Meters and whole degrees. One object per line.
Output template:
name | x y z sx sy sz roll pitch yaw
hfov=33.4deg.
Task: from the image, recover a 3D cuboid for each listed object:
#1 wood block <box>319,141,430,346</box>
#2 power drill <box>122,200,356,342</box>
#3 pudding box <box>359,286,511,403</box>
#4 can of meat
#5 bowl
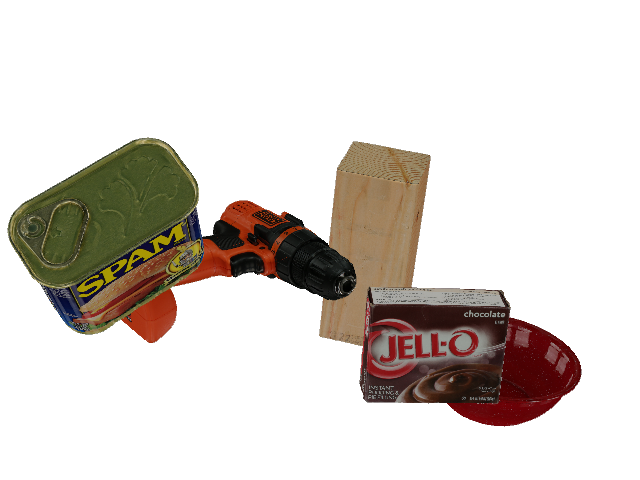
wood block | 0.060 0.007 1.185 0.090 0.206 0.090 11 27 10
power drill | -0.085 0.028 0.938 0.187 0.057 0.185 -18 27 -31
pudding box | 0.091 0.084 0.859 0.113 0.090 0.039 0 26 -5
can of meat | -0.117 0.001 0.611 0.102 0.057 0.084 -33 -20 -15
bowl | 0.170 0.133 1.047 0.162 0.055 0.162 5 26 -2
